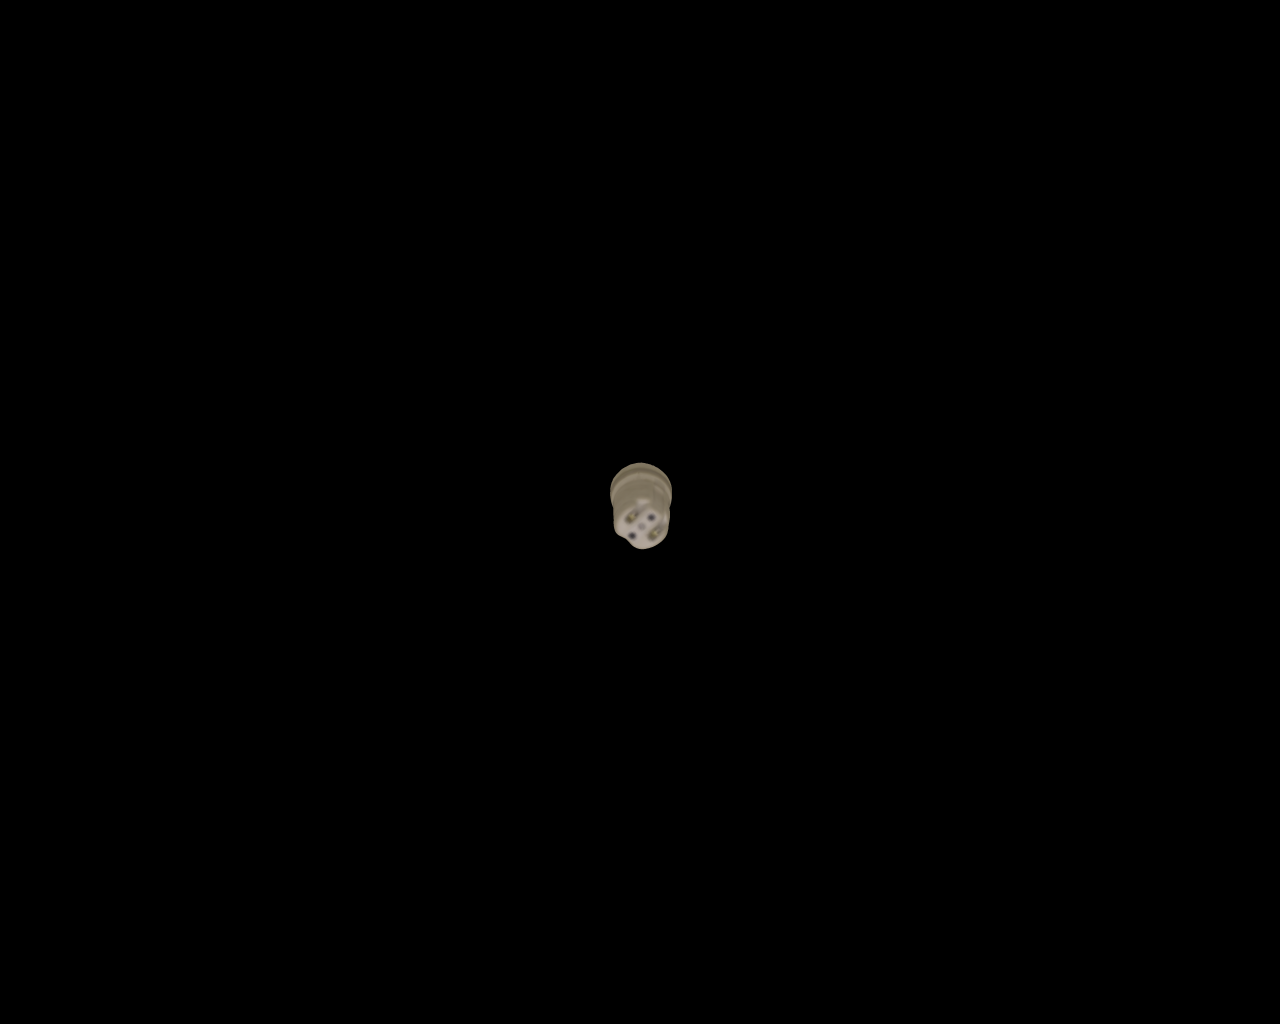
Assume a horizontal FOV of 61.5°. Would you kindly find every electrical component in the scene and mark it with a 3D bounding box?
[{"bbox_3d":[0.001,-0.003,0.650,0.040,0.040,0.046,0,32,0],"label":"electrical component"}]
